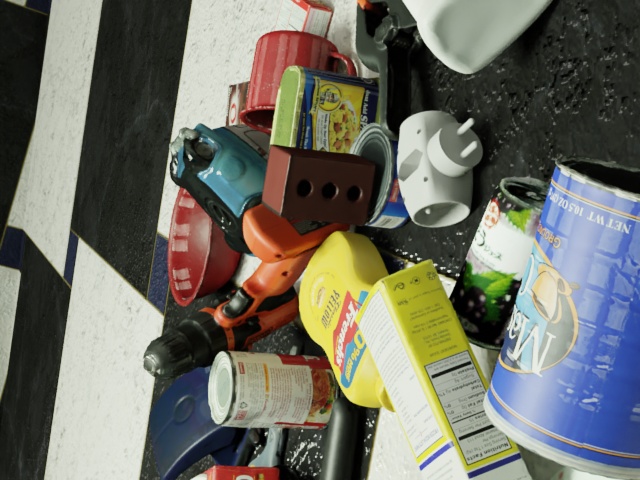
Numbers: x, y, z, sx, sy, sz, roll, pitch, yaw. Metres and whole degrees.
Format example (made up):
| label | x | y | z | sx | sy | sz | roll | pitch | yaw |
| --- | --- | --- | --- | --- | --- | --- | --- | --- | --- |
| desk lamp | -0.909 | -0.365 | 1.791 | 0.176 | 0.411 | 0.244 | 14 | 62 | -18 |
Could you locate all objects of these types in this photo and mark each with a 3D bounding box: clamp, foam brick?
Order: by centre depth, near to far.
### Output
| label | x | y | z | sx | sy | sz | roll | pitch | yaw |
| --- | --- | --- | --- | --- | --- | --- | --- | --- | --- |
| foam brick | -0.001 | -0.045 | 0.866 | 0.051 | 0.078 | 0.053 | -147 | 63 | -63 |
| clamp | 0.063 | -0.156 | 0.877 | 0.120 | 0.039 | 0.171 | -57 | 27 | 12 |
| clamp | 0.005 | 0.249 | 0.910 | 0.165 | 0.036 | 0.210 | 119 | 151 | -43 |

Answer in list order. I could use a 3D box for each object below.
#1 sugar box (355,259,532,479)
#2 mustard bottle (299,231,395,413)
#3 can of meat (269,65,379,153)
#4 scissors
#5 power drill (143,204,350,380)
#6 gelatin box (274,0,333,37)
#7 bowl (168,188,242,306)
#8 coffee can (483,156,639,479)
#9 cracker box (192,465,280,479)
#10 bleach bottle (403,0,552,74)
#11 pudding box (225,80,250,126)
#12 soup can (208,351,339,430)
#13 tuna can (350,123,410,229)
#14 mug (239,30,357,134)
| label | x | y | z | sx | sy | sz | roll | pitch | yaw |
| --- | --- | --- | --- | --- | --- | --- | --- | --- | --- |
| sugar box | 0.081 | 0.110 | 0.686 | 0.093 | 0.048 | 0.176 | 109 | 138 | -68 |
| mustard bottle | 0.040 | 0.077 | 0.851 | 0.096 | 0.058 | 0.192 | -68 | 28 | 21 |
| can of meat | 0.006 | -0.100 | 0.942 | 0.058 | 0.083 | 0.102 | -164 | 81 | -66 |
| scissors | -0.051 | 0.202 | 1.075 | 0.096 | 0.016 | 0.202 | 180 | 96 | -66 |
| power drill | -0.065 | 0.042 | 0.963 | 0.057 | 0.184 | 0.188 | 49 | 133 | 15 |
| gelatin box | -0.022 | -0.207 | 1.101 | 0.073 | 0.030 | 0.089 | 51 | 130 | 56 |
| bowl | -0.131 | 0.000 | 1.257 | 0.162 | 0.055 | 0.162 | -174 | 90 | -66 |
| coffee can | 0.153 | 0.038 | 0.554 | 0.103 | 0.102 | 0.140 | -137 | 58 | -61 |
| cracker box | -0.096 | 0.312 | 1.028 | 0.214 | 0.072 | 0.164 | 132 | 140 | -65 |
| bleach bottle | 0.084 | -0.223 | 0.804 | 0.103 | 0.068 | 0.251 | -43 | 35 | 13 |
| pudding box | -0.078 | -0.119 | 1.189 | 0.090 | 0.039 | 0.113 | -171 | 88 | -66 |
| soup can | -0.043 | 0.136 | 0.967 | 0.069 | 0.102 | 0.068 | -174 | 90 | -67 |
| tuna can | 0.053 | -0.053 | 0.886 | 0.086 | 0.033 | 0.086 | -174 | 90 | -66 |
| mug | -0.016 | -0.149 | 1.016 | 0.117 | 0.093 | 0.081 | 0 | 77 | 36 |
